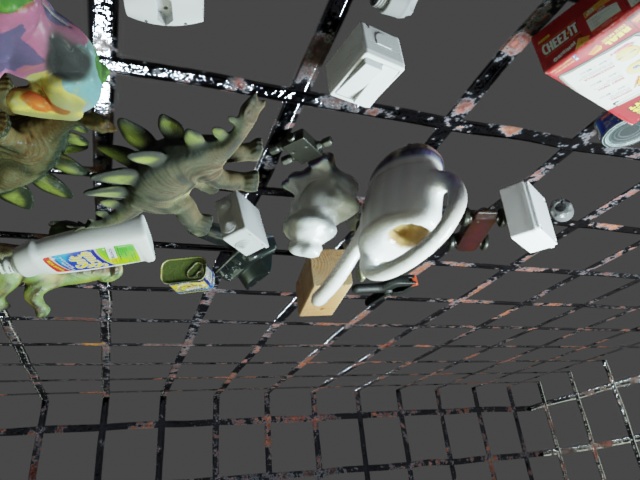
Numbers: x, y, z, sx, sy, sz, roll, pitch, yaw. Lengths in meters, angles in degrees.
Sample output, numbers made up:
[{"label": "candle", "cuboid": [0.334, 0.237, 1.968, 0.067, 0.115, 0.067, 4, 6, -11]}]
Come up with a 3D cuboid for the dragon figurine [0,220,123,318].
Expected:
[{"label": "dragon figurine", "cuboid": [-0.551, 0.025, 0.984, 0.241, 0.124, 0.405, -33, 148, 12]}]

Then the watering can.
[{"label": "watering can", "cuboid": [0.102, -0.024, 0.852, 0.103, 0.230, 0.342, 33, 139, -23]}]

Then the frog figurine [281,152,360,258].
[{"label": "frog figurine", "cuboid": [0.003, -0.043, 0.853, 0.136, 0.163, 0.121, -17, 152, 20]}]
